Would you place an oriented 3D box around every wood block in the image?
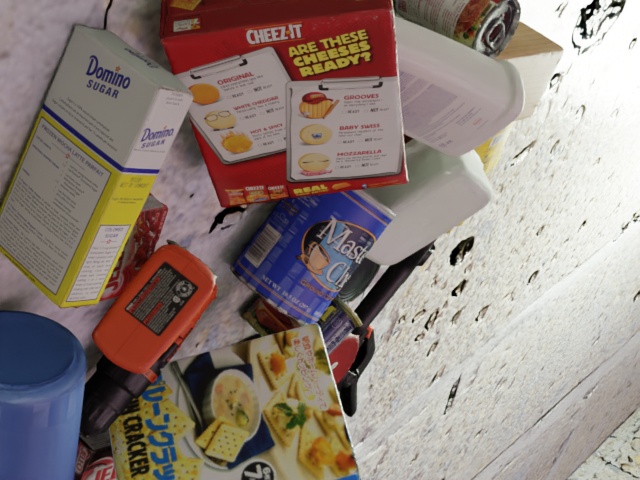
[{"bbox_3d":[0.155,-0.174,1.109,0.205,0.090,0.091,-18,139,-49],"label":"wood block"}]

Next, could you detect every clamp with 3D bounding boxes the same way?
[{"bbox_3d":[0.034,0.179,1.407,0.120,0.039,0.172,-1,124,-59],"label":"clamp"},{"bbox_3d":[0.107,0.017,1.248,0.164,0.036,0.210,-47,172,-51],"label":"clamp"}]

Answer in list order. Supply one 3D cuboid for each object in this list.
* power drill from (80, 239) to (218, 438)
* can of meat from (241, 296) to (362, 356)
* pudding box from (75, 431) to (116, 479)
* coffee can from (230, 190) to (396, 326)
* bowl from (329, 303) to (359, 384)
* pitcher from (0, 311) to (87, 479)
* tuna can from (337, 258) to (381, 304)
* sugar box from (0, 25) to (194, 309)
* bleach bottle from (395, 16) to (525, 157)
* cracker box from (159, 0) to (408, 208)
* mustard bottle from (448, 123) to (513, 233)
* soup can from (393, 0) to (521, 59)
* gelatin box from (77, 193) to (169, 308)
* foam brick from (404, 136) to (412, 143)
[{"bbox_3d":[-0.151,0.084,0.903,0.184,0.057,0.188,-54,-179,-17],"label":"power drill"},{"bbox_3d":[-0.021,0.084,1.133,0.084,0.102,0.057,-46,154,-8],"label":"can of meat"},{"bbox_3d":[-0.210,0.225,1.075,0.113,0.039,0.090,-9,131,-54],"label":"pudding box"},{"bbox_3d":[-0.007,0.001,1.050,0.140,0.103,0.102,-54,154,3],"label":"coffee can"},{"bbox_3d":[-0.004,0.138,1.279,0.161,0.055,0.162,-38,150,-27],"label":"bowl"},{"bbox_3d":[-0.257,0.186,0.845,0.144,0.149,0.243,-9,128,-36],"label":"pitcher"},{"bbox_3d":[0.033,0.031,1.227,0.086,0.034,0.086,-38,150,-27],"label":"tuna can"},{"bbox_3d":[-0.163,-0.050,0.749,0.048,0.093,0.176,1,123,-59],"label":"sugar box"},{"bbox_3d":[0.054,-0.152,0.908,0.250,0.068,0.103,21,138,-35],"label":"bleach bottle"},{"bbox_3d":[-0.019,-0.118,0.832,0.164,0.072,0.213,-7,147,4],"label":"cracker box"},{"bbox_3d":[0.176,-0.086,1.284,0.096,0.058,0.192,-32,147,-42],"label":"mustard bottle"},{"bbox_3d":[0.126,-0.216,0.994,0.068,0.102,0.068,-38,150,-27],"label":"soup can"},{"bbox_3d":[-0.170,0.008,0.880,0.073,0.030,0.089,-15,135,-50],"label":"gelatin box"},{"bbox_3d":[0.120,-0.095,1.192,0.053,0.051,0.078,-45,153,-11],"label":"foam brick"}]
